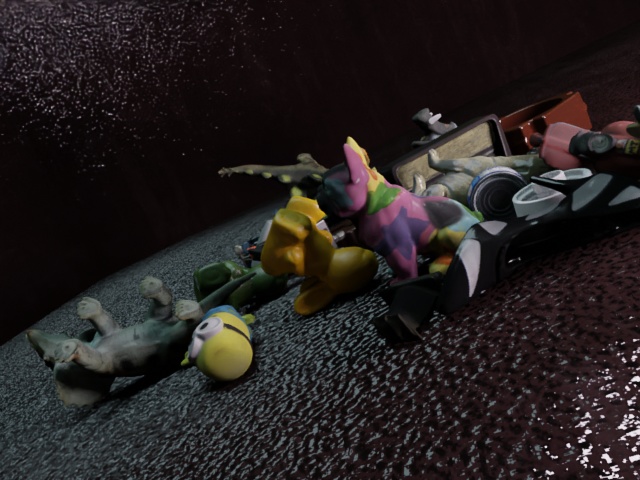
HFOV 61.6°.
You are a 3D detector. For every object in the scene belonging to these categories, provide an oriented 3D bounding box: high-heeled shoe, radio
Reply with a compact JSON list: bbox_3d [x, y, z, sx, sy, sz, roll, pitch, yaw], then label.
[{"bbox_3d":[0.247,0.013,0.583,0.145,0.086,0.249,28,70,39],"label":"high-heeled shoe"},{"bbox_3d":[0.236,-0.122,0.982,0.230,0.131,0.073,-28,11,-9],"label":"radio"}]

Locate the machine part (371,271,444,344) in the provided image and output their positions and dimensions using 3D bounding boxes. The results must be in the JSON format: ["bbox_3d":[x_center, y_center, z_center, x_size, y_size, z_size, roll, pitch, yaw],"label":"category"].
[{"bbox_3d":[0.103,0.076,0.635,0.084,0.039,0.139,-13,14,24],"label":"machine part"}]

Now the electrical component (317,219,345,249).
[{"bbox_3d":[-0.002,-0.003,0.907,0.094,0.063,0.021,-31,11,-25],"label":"electrical component"}]

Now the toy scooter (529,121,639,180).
[{"bbox_3d":[0.363,-0.122,0.718,0.135,0.075,0.184,14,6,-4],"label":"toy scooter"}]

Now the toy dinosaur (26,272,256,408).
[{"bbox_3d":[-0.291,0.168,0.899,0.405,0.192,0.131,-12,53,-7],"label":"toy dinosaur"}]

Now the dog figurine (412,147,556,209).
[{"bbox_3d":[0.250,-0.066,0.827,0.191,0.121,0.172,4,63,37],"label":"dog figurine"}]

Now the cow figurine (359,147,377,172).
[{"bbox_3d":[0.093,-0.119,1.206,0.098,0.167,0.068,-23,17,11],"label":"cow figurine"}]

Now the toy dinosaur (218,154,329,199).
[{"bbox_3d":[-0.019,-0.140,1.310,0.471,0.105,0.199,5,19,-18],"label":"toy dinosaur"}]

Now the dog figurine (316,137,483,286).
[{"bbox_3d":[0.105,-0.049,0.733,0.192,0.219,0.108,-25,15,17],"label":"dog figurine"}]

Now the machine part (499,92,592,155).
[{"bbox_3d":[0.418,-0.211,1.085,0.201,0.087,0.201,-35,13,-29],"label":"machine part"}]

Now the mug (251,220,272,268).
[{"bbox_3d":[-0.085,0.015,1.131,0.110,0.107,0.081,8,8,0],"label":"mug"}]

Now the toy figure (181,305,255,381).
[{"bbox_3d":[-0.135,0.142,0.774,0.089,0.082,0.180,17,1,-3],"label":"toy figure"}]

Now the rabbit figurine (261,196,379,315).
[{"bbox_3d":[-0.001,0.035,0.819,0.122,0.173,0.162,-66,-4,-74],"label":"rabbit figurine"}]

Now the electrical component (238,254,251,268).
[{"bbox_3d":[-0.167,0.043,1.388,0.078,0.045,0.102,-32,13,-19],"label":"electrical component"}]

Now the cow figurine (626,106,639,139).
[{"bbox_3d":[0.393,-0.106,0.559,0.085,0.127,0.195,-19,11,47],"label":"cow figurine"}]

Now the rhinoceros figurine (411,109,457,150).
[{"bbox_3d":[0.247,-0.171,1.054,0.112,0.190,0.073,-44,12,8],"label":"rhinoceros figurine"}]

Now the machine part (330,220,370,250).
[{"bbox_3d":[0.093,-0.026,1.070,0.179,0.056,0.179,-27,10,5],"label":"machine part"}]

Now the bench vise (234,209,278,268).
[{"bbox_3d":[-0.090,-0.017,1.303,0.241,0.128,0.224,-22,9,1],"label":"bench vise"}]

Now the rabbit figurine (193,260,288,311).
[{"bbox_3d":[-0.147,0.095,1.020,0.170,0.121,0.159,-11,-1,-19],"label":"rabbit figurine"}]
